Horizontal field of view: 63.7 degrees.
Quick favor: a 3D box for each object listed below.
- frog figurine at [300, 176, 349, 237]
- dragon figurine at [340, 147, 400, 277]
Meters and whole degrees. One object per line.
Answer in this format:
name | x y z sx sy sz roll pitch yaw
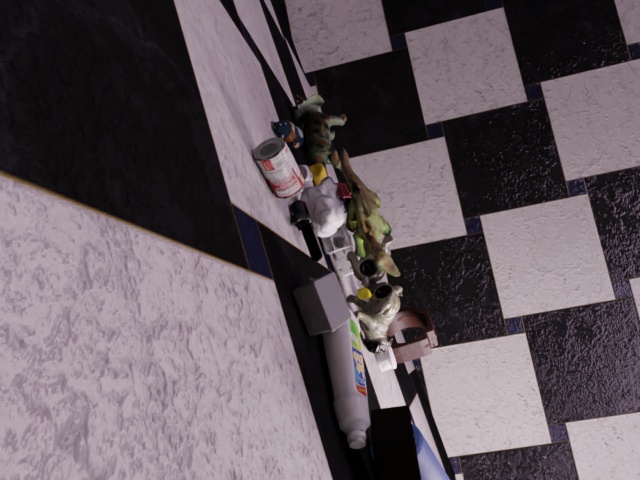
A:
frog figurine | 0.004 -0.062 1.225 0.122 0.134 0.163 1 35 12
dragon figurine | 0.111 -0.091 1.327 0.122 0.415 0.240 -21 -13 1
